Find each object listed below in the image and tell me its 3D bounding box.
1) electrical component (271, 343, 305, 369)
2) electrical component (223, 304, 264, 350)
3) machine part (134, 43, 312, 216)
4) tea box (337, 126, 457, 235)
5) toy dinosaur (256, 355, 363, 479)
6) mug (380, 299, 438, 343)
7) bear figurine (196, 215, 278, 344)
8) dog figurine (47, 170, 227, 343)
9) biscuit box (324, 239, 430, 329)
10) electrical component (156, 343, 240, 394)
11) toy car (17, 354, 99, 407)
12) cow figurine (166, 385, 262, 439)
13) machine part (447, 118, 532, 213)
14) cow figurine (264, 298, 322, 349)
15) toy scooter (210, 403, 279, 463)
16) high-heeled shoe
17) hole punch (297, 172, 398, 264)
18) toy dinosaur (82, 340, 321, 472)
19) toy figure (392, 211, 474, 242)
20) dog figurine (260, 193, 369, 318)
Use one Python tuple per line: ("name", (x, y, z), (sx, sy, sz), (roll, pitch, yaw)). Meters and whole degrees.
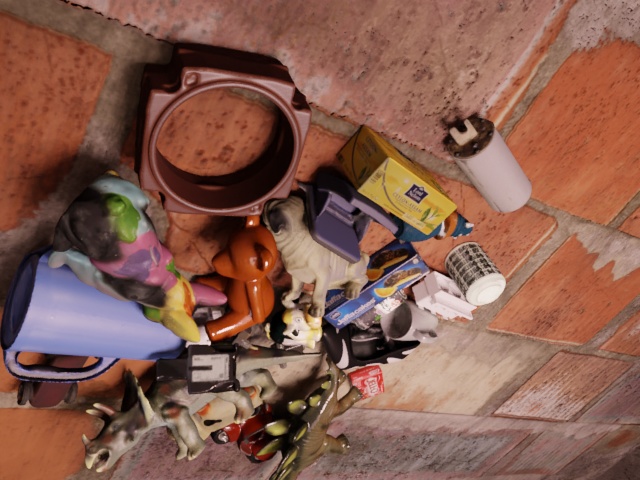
("electrical component", (-0.061, 0.216, 1.051), (0.063, 0.021, 0.093), (-14, 133, -12))
("electrical component", (-0.128, 0.138, 0.907), (0.078, 0.102, 0.045), (24, 117, -9))
("machine part", (-0.123, -0.129, 0.674), (0.201, 0.087, 0.200), (1, 128, -26))
("tea box", (0.116, -0.087, 0.805), (0.169, 0.098, 0.068), (25, 117, -39))
("toy dinosaur", (-0.035, 0.424, 1.141), (0.198, 0.105, 0.470), (-9, 122, -39))
("mug", (0.191, 0.163, 1.059), (0.107, 0.110, 0.080), (11, 107, -43))
("bear figurine", (-0.124, 0.054, 0.791), (0.132, 0.120, 0.195), (-16, 149, -11))
("dog figurine", (-0.219, 0.035, 0.691), (0.219, 0.108, 0.191), (36, 139, -10))
("biscuit box", (0.091, 0.077, 0.964), (0.203, 0.063, 0.059), (-35, 133, 9))
("electrical component", (-0.177, 0.192, 0.793), (0.119, 0.075, 0.047), (-4, 164, -9))
("toy car", (-0.417, 0.205, 0.867), (0.089, 0.053, 0.202), (14, 127, -38))
("cow figurine", (-0.207, 0.339, 1.059), (0.195, 0.086, 0.127), (-20, 128, -7))
("machine part", (0.276, -0.116, 0.861), (0.079, 0.079, 0.243), (-41, 132, 14))
("cow figurine", (-0.045, 0.140, 0.927), (0.098, 0.068, 0.167), (3, 156, -7))
("toy scooter", (-0.132, 0.408, 1.158), (0.135, 0.075, 0.183), (-39, 129, 10))
("high-heeled shoe", (0.103, 0.196, 1.049), (0.145, 0.086, 0.248), (-21, 152, 17))
("hole punch", (0.044, -0.045, 0.793), (0.142, 0.116, 0.092), (27, 127, -36))
("toy dinosaur", (-0.212, 0.253, 0.947), (0.405, 0.192, 0.131), (-36, -179, -13))
("toy figure", (0.196, -0.027, 0.920), (0.154, 0.064, 0.057), (-3, 93, -27))
("dog figurine", (-0.001, -0.001, 0.843), (0.172, 0.121, 0.190), (-35, 125, -40))
